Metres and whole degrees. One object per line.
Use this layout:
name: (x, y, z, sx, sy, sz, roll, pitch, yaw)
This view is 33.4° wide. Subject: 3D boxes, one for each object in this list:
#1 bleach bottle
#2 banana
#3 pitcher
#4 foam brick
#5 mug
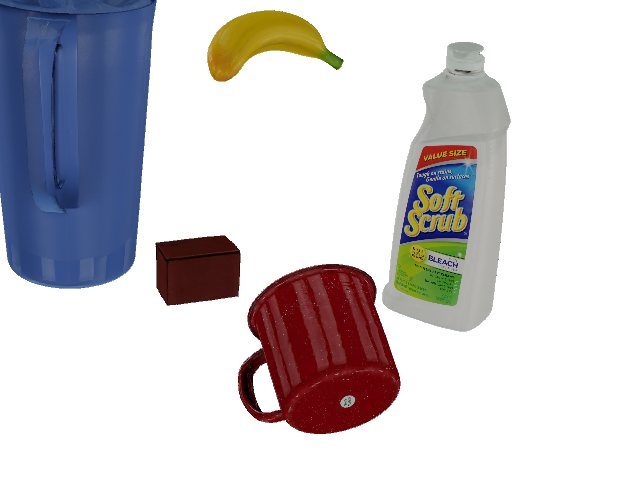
bleach bottle: (0.110, -0.048, 0.927, 0.103, 0.251, 0.068, 18, 32, 30)
banana: (-0.050, -0.181, 0.978, 0.070, 0.037, 0.197, 41, 32, 19)
pitcher: (-0.204, -0.083, 0.862, 0.145, 0.243, 0.148, 25, 31, 38)
foam brick: (-0.126, 0.030, 1.097, 0.078, 0.051, 0.053, -6, 21, -19)
mug: (-0.006, 0.082, 0.721, 0.117, 0.081, 0.093, -30, -38, 14)
